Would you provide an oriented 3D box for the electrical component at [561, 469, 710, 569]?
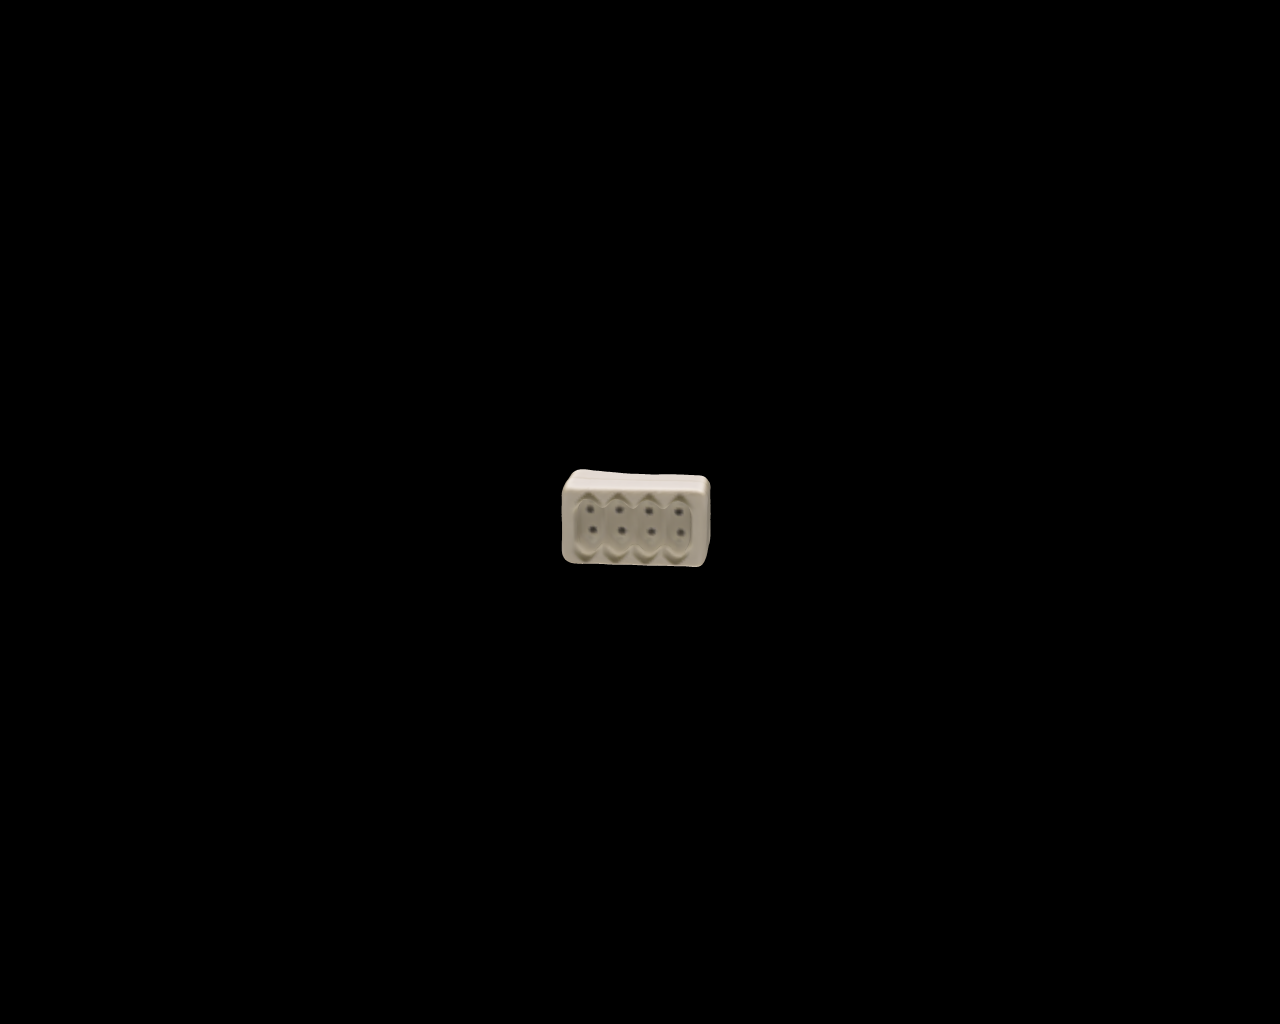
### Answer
[{"bbox_3d":[0.001,-0.003,0.650,0.083,0.047,0.076,3,20,7],"label":"electrical component"}]
